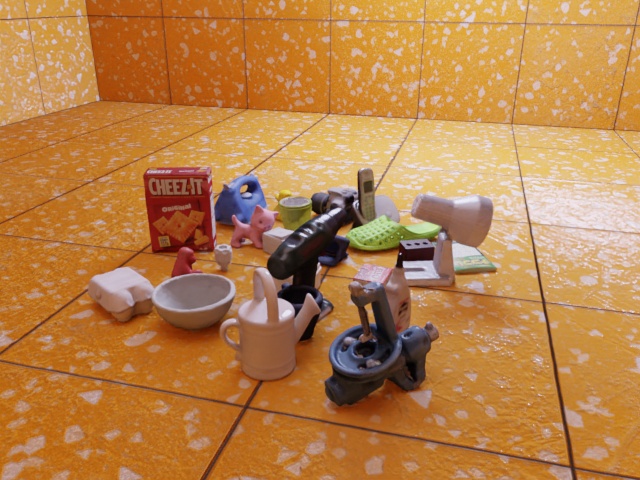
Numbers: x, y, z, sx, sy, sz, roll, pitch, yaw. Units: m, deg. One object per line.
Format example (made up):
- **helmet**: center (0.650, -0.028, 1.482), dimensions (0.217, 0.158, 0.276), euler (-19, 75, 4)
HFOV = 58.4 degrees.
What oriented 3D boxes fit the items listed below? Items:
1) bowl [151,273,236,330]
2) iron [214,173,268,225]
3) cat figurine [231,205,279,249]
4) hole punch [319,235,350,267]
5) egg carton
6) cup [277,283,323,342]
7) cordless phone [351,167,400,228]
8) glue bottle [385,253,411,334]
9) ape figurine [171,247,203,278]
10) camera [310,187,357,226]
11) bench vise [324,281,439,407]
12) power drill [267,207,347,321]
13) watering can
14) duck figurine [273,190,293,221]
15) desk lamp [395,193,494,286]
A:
- **bowl**: center (-0.253, 0.135, 1.164), dimensions (0.167, 0.075, 0.167), euler (0, 23, 0)
- **iron**: center (-0.225, -0.132, 1.705), dimensions (0.118, 0.141, 0.259), euler (9, 24, 18)
- **cat figurine**: center (-0.174, -0.042, 1.525), dimensions (0.127, 0.118, 0.067), euler (1, 23, 2)
- **hole punch**: center (0.013, 0.005, 1.452), dimensions (0.108, 0.091, 0.101), euler (12, 26, 26)
- **egg carton**: center (-0.423, 0.113, 1.218), dimensions (0.149, 0.069, 0.107), euler (21, 31, 40)
- **cup**: center (-0.047, 0.143, 1.124), dimensions (0.092, 0.095, 0.117), euler (-12, 26, -26)
- **cordless phone**: center (0.159, -0.120, 1.628), dimensions (0.148, 0.185, 0.093), euler (-18, 29, -37)
- **glue bottle**: center (0.150, 0.105, 1.116), dimensions (0.037, 0.173, 0.078), euler (16, 28, 32)
- **ape figurine**: center (-0.305, 0.061, 1.315), dimensions (0.076, 0.092, 0.077), euler (-9, 25, -21)
- **camera**: center (0.047, -0.115, 1.722), dimensions (0.136, 0.101, 0.143), euler (16, 28, 33)
- **bench vise**: center (0.099, 0.152, 0.946), dimensions (0.121, 0.220, 0.208), euler (22, 31, 40)
- **power drill**: center (-0.019, 0.057, 1.181), dimensions (0.075, 0.208, 0.230), euler (15, 27, 31)
- **watering can**: center (-0.087, 0.137, 1.009), dimensions (0.173, 0.194, 0.100), euler (-20, 30, -39)
- **duck figurine**: center (-0.100, -0.107, 1.719), dimensions (0.078, 0.086, 0.104), euler (-18, 29, -36)
- **desk lamp**: center (0.285, -0.005, 1.326), dimensions (0.203, 0.214, 0.118), euler (-1, 23, -2)
